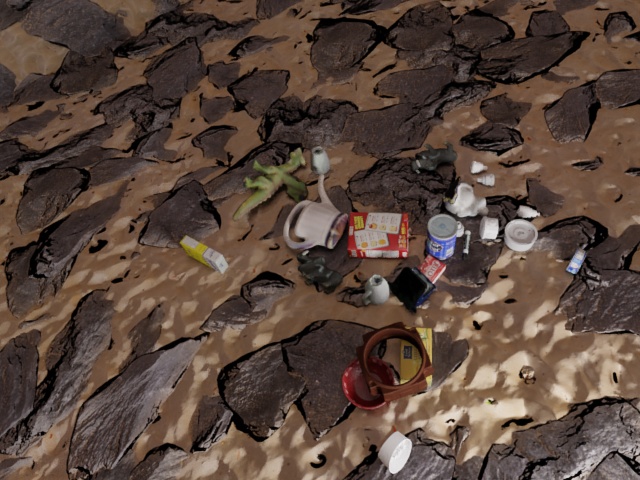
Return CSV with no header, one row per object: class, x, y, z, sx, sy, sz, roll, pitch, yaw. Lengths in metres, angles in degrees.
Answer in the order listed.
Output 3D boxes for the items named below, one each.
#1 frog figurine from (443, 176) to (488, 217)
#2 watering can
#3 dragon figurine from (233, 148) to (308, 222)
frog figurine,0.545,-0.142,1.914,0.158,0.120,0.141,29,49,-16
watering can,0.006,-0.097,1.937,0.225,0.102,0.354,21,62,19
dragon figurine,-0.168,-0.209,2.046,0.243,0.119,0.419,14,60,8
